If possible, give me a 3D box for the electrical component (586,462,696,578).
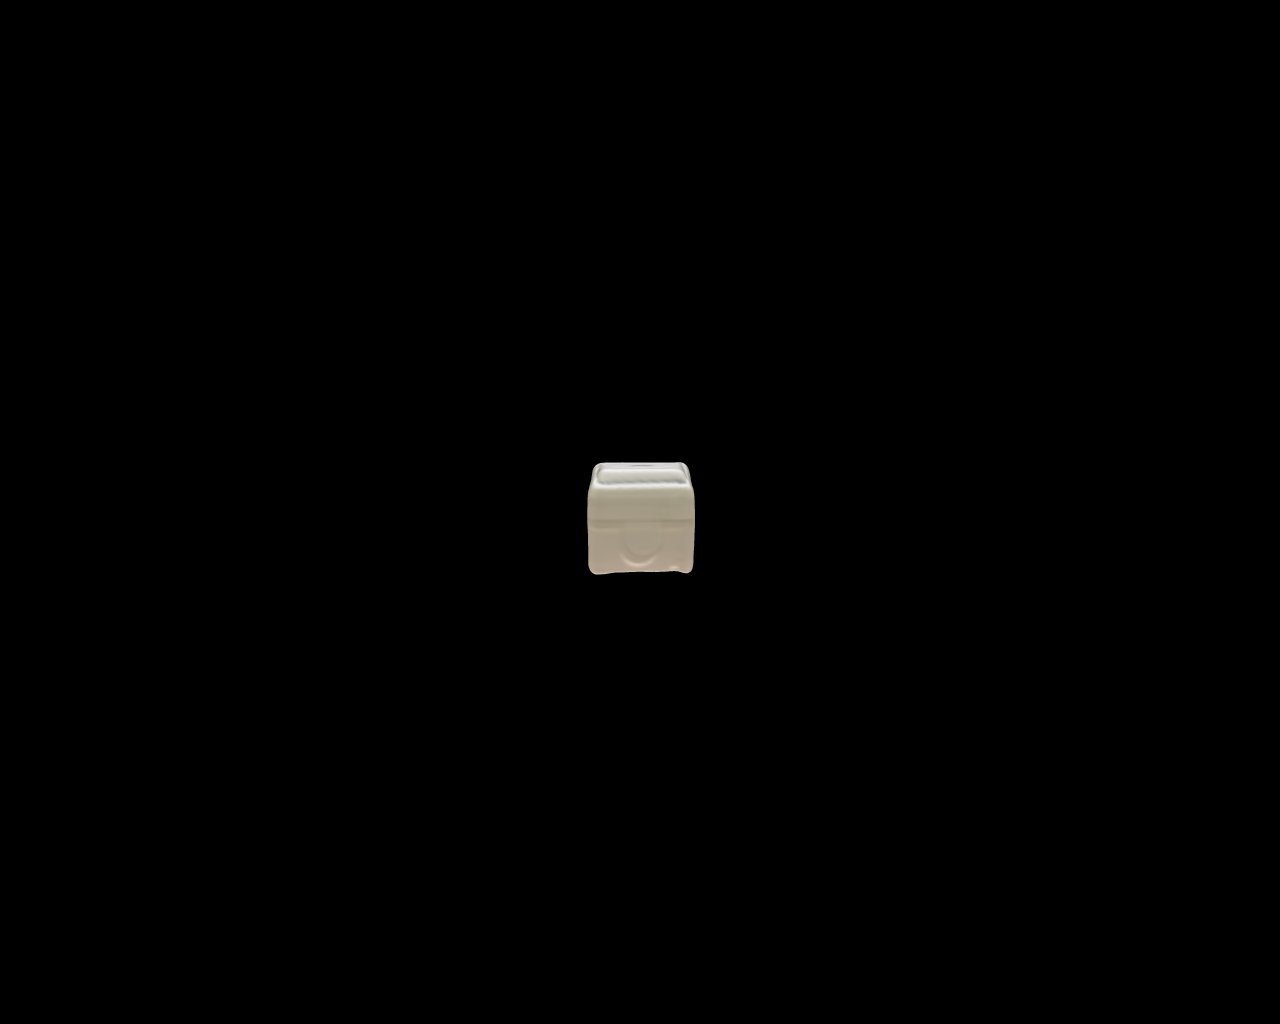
[{"bbox_3d":[0.001,-0.003,0.650,0.062,0.061,0.096,0,13,0],"label":"electrical component"}]
